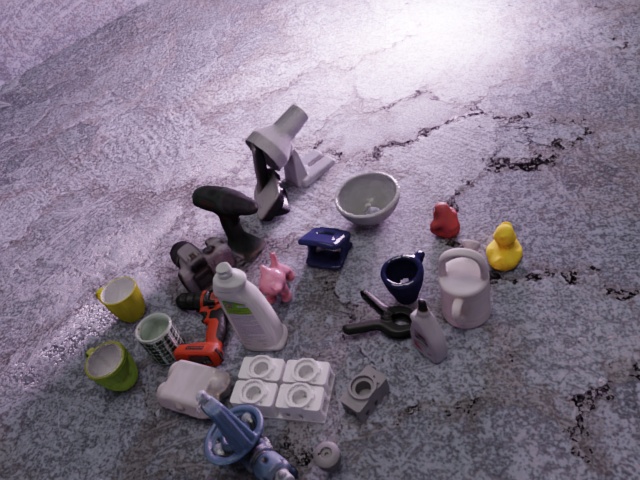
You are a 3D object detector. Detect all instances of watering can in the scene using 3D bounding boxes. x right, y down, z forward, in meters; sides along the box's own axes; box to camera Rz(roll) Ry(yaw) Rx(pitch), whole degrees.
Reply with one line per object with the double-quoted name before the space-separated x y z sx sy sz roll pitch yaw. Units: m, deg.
"watering can" 0.285 0.077 1.140 0.101 0.194 0.172 -11 45 8

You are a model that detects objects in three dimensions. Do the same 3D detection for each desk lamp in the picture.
"desk lamp" -0.082 -0.247 1.552 0.203 0.214 0.117 -41 49 -20

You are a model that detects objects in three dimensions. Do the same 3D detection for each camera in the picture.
"camera" -0.308 0.040 1.432 0.143 0.101 0.136 -39 48 -19

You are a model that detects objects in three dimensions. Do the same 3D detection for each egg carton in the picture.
"egg carton" -0.260 0.310 1.182 0.150 0.069 0.107 7 50 23

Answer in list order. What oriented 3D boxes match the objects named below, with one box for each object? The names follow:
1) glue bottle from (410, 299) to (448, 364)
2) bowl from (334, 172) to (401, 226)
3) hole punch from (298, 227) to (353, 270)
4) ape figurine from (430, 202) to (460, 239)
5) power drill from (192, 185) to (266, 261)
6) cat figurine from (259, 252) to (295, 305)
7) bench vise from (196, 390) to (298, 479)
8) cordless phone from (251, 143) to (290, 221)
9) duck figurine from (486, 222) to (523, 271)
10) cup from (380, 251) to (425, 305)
"glue bottle" 0.202 0.166 1.097 0.037 0.173 0.077 -39 48 -19
"bowl" 0.123 -0.091 1.436 0.167 0.075 0.167 -9 46 10
"hole punch" 0.013 0.005 1.369 0.108 0.091 0.101 8 51 24
"ape figurine" 0.289 -0.052 1.334 0.078 0.092 0.076 -27 45 -8
"power drill" -0.209 -0.049 1.408 0.228 0.209 0.076 21 57 33
"cat figurine" -0.105 0.086 1.311 0.067 0.118 0.127 -9 46 10
"bench vise" -0.126 0.343 1.000 0.206 0.220 0.121 9 51 25
"cordless phone" -0.149 -0.155 1.506 0.094 0.185 0.147 -20 45 -1
"duck figurine" 0.400 0.008 1.245 0.077 0.086 0.104 6 50 23
"cup" 0.189 0.085 1.233 0.091 0.095 0.118 28 61 36
